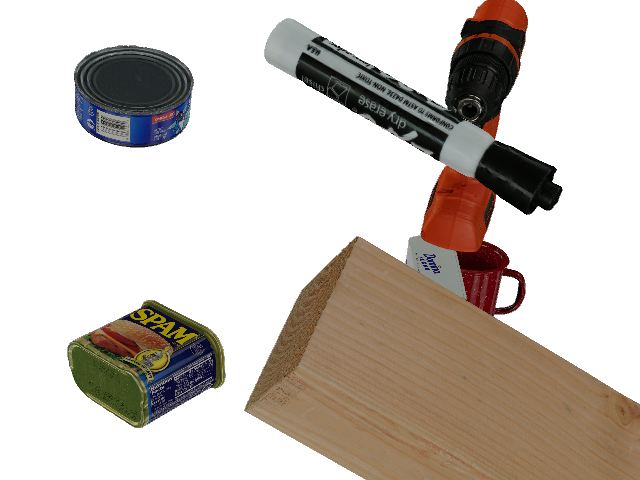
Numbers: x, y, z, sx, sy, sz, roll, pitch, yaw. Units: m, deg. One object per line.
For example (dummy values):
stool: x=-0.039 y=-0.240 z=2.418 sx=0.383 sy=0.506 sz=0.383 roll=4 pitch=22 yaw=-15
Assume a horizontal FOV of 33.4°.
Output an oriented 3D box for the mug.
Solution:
mug: x=0.172 y=0.053 z=1.202 sx=0.117 sy=0.081 sz=0.093 roll=8 pitch=24 yaw=3

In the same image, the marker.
marker: x=0.032 y=-0.045 z=0.383 sx=0.121 sy=0.020 sz=0.020 roll=33 pitch=12 yaw=19

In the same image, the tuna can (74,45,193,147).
tuna can: x=-0.137 y=-0.106 z=0.784 sx=0.086 sy=0.034 sz=0.086 roll=6 pitch=42 yaw=-6

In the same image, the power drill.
power drill: x=0.125 y=-0.086 z=0.871 sx=0.057 sy=0.188 sz=0.184 roll=15 pitch=36 yaw=11

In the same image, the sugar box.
sugar box: x=0.088 y=0.092 z=0.924 sx=0.048 sy=0.176 sz=0.093 roll=1 pitch=33 yaw=-2

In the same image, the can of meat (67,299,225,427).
can of meat: x=-0.143 y=0.099 z=0.868 sx=0.102 sy=0.057 sz=0.083 roll=22 pitch=35 yaw=37

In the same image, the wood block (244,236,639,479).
wood block: x=0.075 y=0.099 z=0.606 sx=0.206 sy=0.090 sz=0.090 roll=31 pitch=-32 yaw=-8
